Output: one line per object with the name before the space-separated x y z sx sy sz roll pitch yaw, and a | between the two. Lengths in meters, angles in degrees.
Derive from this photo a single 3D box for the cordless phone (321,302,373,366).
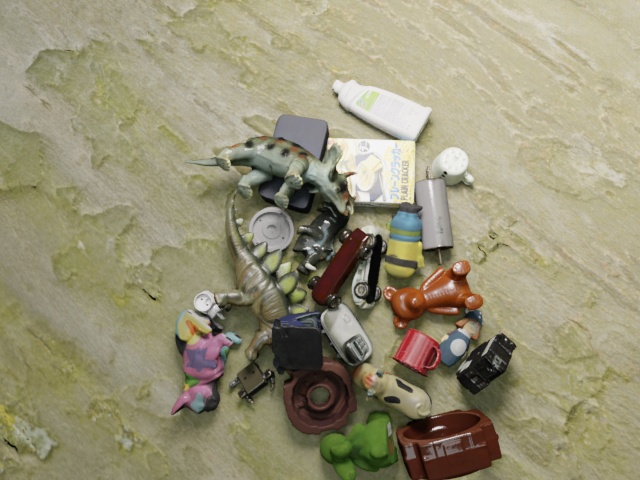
cordless phone | 0.053 0.218 1.216 0.089 0.184 0.146 -33 82 2

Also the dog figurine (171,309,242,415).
dog figurine | -0.295 0.296 1.260 0.192 0.108 0.219 31 87 6

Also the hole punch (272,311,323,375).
hole punch | -0.047 0.223 1.207 0.116 0.092 0.142 0 112 7

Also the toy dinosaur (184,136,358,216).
toy dinosaur | -0.100 -0.179 1.242 0.405 0.131 0.192 23 45 17

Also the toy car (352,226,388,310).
toy car | 0.116 0.066 1.288 0.056 0.073 0.201 3 81 35

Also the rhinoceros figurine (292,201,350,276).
rhinoceros figurine | -0.003 -0.004 1.312 0.112 0.073 0.190 35 83 -3

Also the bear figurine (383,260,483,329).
bear figurine | 0.256 0.131 1.251 0.196 0.132 0.120 -14 81 -6

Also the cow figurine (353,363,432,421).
cow figurine | 0.162 0.344 1.219 0.195 0.127 0.085 28 81 2

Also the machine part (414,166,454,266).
machine part | 0.276 -0.060 1.300 0.079 0.079 0.243 -5 81 2

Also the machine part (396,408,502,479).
machine part | 0.275 0.442 1.164 0.201 0.201 0.087 -15 85 0

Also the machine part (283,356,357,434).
machine part | -0.001 0.359 1.247 0.179 0.056 0.179 0 93 -5

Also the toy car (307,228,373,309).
toy car | 0.050 0.066 1.258 0.089 0.053 0.202 39 98 39

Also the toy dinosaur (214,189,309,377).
toy dinosaur | -0.143 0.118 1.265 0.199 0.105 0.471 -27 96 -6

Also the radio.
radio | -0.064 -0.191 1.339 0.131 0.073 0.229 13 81 5

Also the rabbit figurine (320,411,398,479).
rabbit figurine | 0.078 0.476 1.207 0.170 0.159 0.121 -13 91 16

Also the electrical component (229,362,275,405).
electrical component | -0.157 0.340 1.279 0.102 0.045 0.078 -42 54 -6

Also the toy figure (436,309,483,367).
toy figure | 0.337 0.229 1.268 0.154 0.058 0.064 -50 121 -6

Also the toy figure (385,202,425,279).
toy figure | 0.196 0.004 1.273 0.089 0.082 0.180 -6 109 -29

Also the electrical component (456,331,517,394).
electrical component | 0.371 0.283 1.219 0.058 0.134 0.115 45 43 10
